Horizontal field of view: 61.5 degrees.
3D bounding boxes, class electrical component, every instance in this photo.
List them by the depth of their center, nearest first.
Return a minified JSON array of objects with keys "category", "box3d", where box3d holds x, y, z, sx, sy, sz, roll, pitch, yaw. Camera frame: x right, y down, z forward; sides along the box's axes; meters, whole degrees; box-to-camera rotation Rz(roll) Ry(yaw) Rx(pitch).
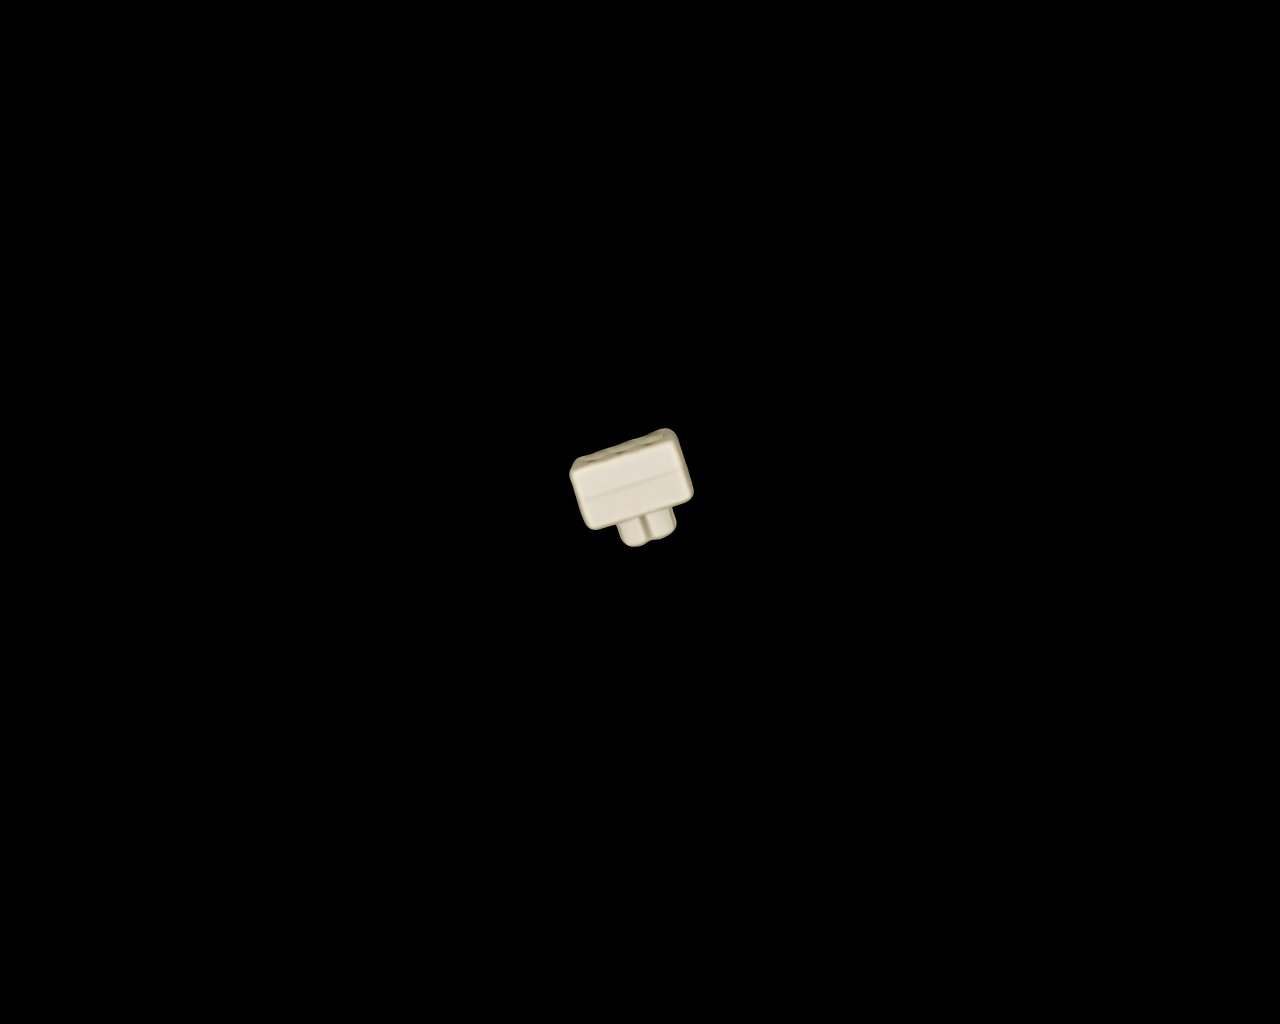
[{"category":"electrical component","box3d":[0.001,-0.003,0.650,0.066,0.076,0.047,-18,11,4]}]
